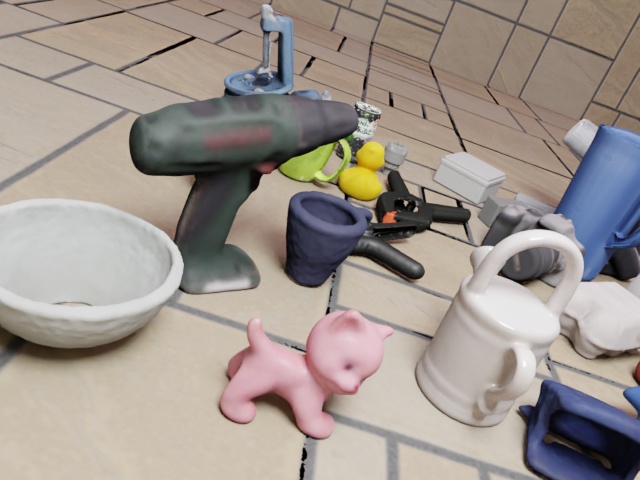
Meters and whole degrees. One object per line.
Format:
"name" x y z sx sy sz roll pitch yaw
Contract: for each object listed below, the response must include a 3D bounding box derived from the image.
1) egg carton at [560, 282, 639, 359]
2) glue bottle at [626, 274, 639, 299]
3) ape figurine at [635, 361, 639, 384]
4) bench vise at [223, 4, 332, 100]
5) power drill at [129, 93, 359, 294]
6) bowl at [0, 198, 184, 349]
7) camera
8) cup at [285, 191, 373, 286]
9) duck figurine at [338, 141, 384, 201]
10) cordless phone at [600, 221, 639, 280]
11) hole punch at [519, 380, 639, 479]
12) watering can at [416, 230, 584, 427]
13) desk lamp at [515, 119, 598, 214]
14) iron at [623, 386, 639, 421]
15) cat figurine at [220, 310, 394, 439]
"egg carton" 0.383 0.108 0.768 0.151 0.069 0.107 2 33 -33
"glue bottle" 0.512 0.051 0.850 0.078 0.173 0.037 10 29 -21
"ape figurine" 0.440 0.154 0.698 0.078 0.092 0.076 1 33 -34
"bench vise" -0.072 -0.289 1.007 0.208 0.220 0.121 -6 37 -42
"power drill" -0.081 -0.052 0.577 0.230 0.208 0.075 -3 35 -39
"bowl" -0.204 0.037 0.475 0.167 0.075 0.167 17 27 -9
"camera" 0.319 0.004 0.879 0.142 0.101 0.137 38 31 30
"cup" 0.006 0.002 0.665 0.118 0.095 0.091 -7 38 -43
"duck figurine" 0.077 -0.120 0.951 0.077 0.086 0.105 23 27 4
"cordless phone" 0.536 -0.037 1.016 0.094 0.185 0.147 11 29 -19
"hole punch" 0.252 0.173 0.530 0.108 0.091 0.101 26 27 9
"watering can" 0.172 0.070 0.550 0.101 0.194 0.172 6 31 -27
"desk lamp" 0.511 -0.109 1.100 0.203 0.213 0.118 26 27 11
"iron" 0.438 0.207 0.546 0.119 0.141 0.257 0 34 -35
"cat figurine" -0.005 0.094 0.464 0.128 0.118 0.067 14 28 -13
